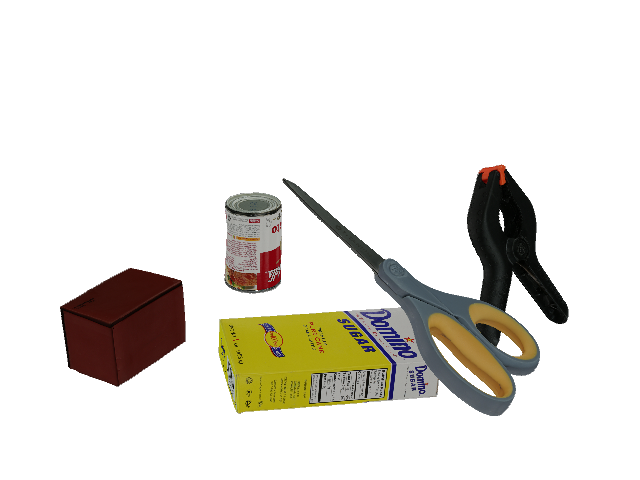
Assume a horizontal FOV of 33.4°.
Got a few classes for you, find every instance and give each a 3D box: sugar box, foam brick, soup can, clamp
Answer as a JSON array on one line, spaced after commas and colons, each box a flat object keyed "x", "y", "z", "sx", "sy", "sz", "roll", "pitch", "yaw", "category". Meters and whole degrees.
[{"x": 0.006, "y": 0.100, "z": 0.919, "sx": 0.176, "sy": 0.048, "sz": 0.093, "roll": -5, "pitch": 28, "yaw": -12, "category": "sugar box"}, {"x": -0.144, "y": 0.061, "z": 0.785, "sx": 0.053, "sy": 0.051, "sz": 0.078, "roll": 14, "pitch": 29, "yaw": 32, "category": "foam brick"}, {"x": -0.080, "y": 0.002, "z": 1.258, "sx": 0.068, "sy": 0.102, "sz": 0.068, "roll": 1, "pitch": 24, "yaw": -1, "category": "soup can"}, {"x": 0.171, "y": 0.018, "z": 1.002, "sx": 0.120, "sy": 0.171, "sz": 0.039, "roll": -26, "pitch": 8, "yaw": -42, "category": "clamp"}]

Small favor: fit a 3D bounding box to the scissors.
[{"x": 0.063, "y": 0.026, "z": 0.668, "sx": 0.096, "sy": 0.016, "sz": 0.202, "roll": -6, "pitch": 48, "yaw": -42, "category": "scissors"}]
